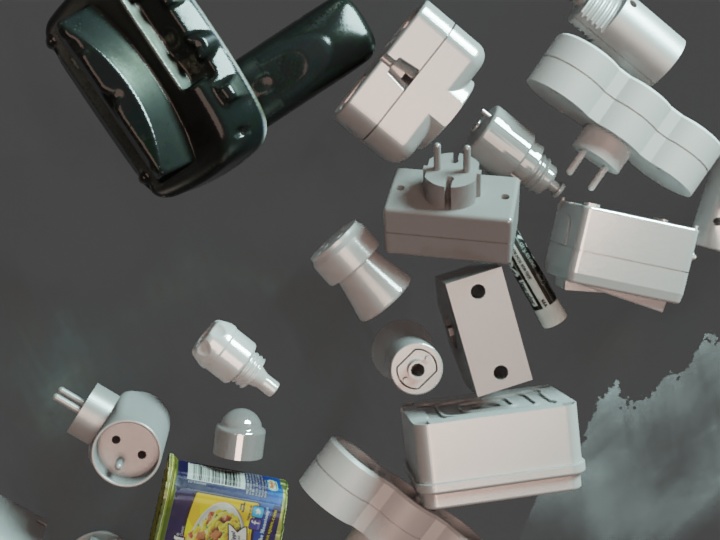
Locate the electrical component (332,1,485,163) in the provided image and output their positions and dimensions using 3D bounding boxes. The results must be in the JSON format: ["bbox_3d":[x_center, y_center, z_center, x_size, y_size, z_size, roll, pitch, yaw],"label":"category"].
[{"bbox_3d":[0.034,-0.119,0.706,0.059,0.053,0.095,38,92,-10],"label":"electrical component"}]

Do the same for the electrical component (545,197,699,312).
[{"bbox_3d":[0.182,-0.009,0.732,0.096,0.061,0.061,11,96,-8],"label":"electrical component"}]

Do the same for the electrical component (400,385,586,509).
[{"bbox_3d":[0.088,0.119,0.730,0.113,0.078,0.057,-7,95,-5],"label":"electrical component"}]

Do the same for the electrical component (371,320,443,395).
[{"bbox_3d":[0.033,0.060,0.722,0.044,0.065,0.044,-1,97,-6],"label":"electrical component"}]

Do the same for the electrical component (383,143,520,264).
[{"bbox_3d":[0.059,-0.050,0.693,0.083,0.047,0.075,6,132,11],"label":"electrical component"}]

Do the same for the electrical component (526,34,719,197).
[{"bbox_3d":[0.169,-0.089,0.725,0.138,0.052,0.073,34,92,-10],"label":"electrical component"}]

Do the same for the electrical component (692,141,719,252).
[{"bbox_3d":[0.277,-0.045,0.747,0.079,0.044,0.077,15,95,-8],"label":"electrical component"}]

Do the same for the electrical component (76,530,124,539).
[{"bbox_3d":[-0.177,0.204,0.722,0.048,0.055,0.066,30,93,-9],"label":"electrical component"}]

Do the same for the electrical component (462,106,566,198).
[{"bbox_3d":[0.105,-0.076,0.726,0.078,0.040,0.040,36,92,-10],"label":"electrical component"}]

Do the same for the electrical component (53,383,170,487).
[{"bbox_3d":[-0.163,0.099,0.699,0.079,0.077,0.043,32,92,-9],"label":"electrical component"}]

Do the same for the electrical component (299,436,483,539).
[{"bbox_3d":[0.014,0.183,0.742,0.138,0.052,0.073,36,92,-9],"label":"electrical component"}]

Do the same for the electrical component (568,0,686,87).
[{"bbox_3d":[0.173,-0.162,0.721,0.081,0.043,0.043,37,92,-9],"label":"electrical component"}]

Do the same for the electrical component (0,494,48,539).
[{"bbox_3d":[-0.262,0.205,0.701,0.057,0.078,0.113,33,92,-12],"label":"electrical component"}]

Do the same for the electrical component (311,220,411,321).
[{"bbox_3d":[0.000,0.000,0.721,0.045,0.045,0.055,-42,99,0],"label":"electrical component"}]

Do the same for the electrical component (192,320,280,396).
[{"bbox_3d":[-0.081,0.063,0.726,0.061,0.035,0.035,40,91,-12],"label":"electrical component"}]
